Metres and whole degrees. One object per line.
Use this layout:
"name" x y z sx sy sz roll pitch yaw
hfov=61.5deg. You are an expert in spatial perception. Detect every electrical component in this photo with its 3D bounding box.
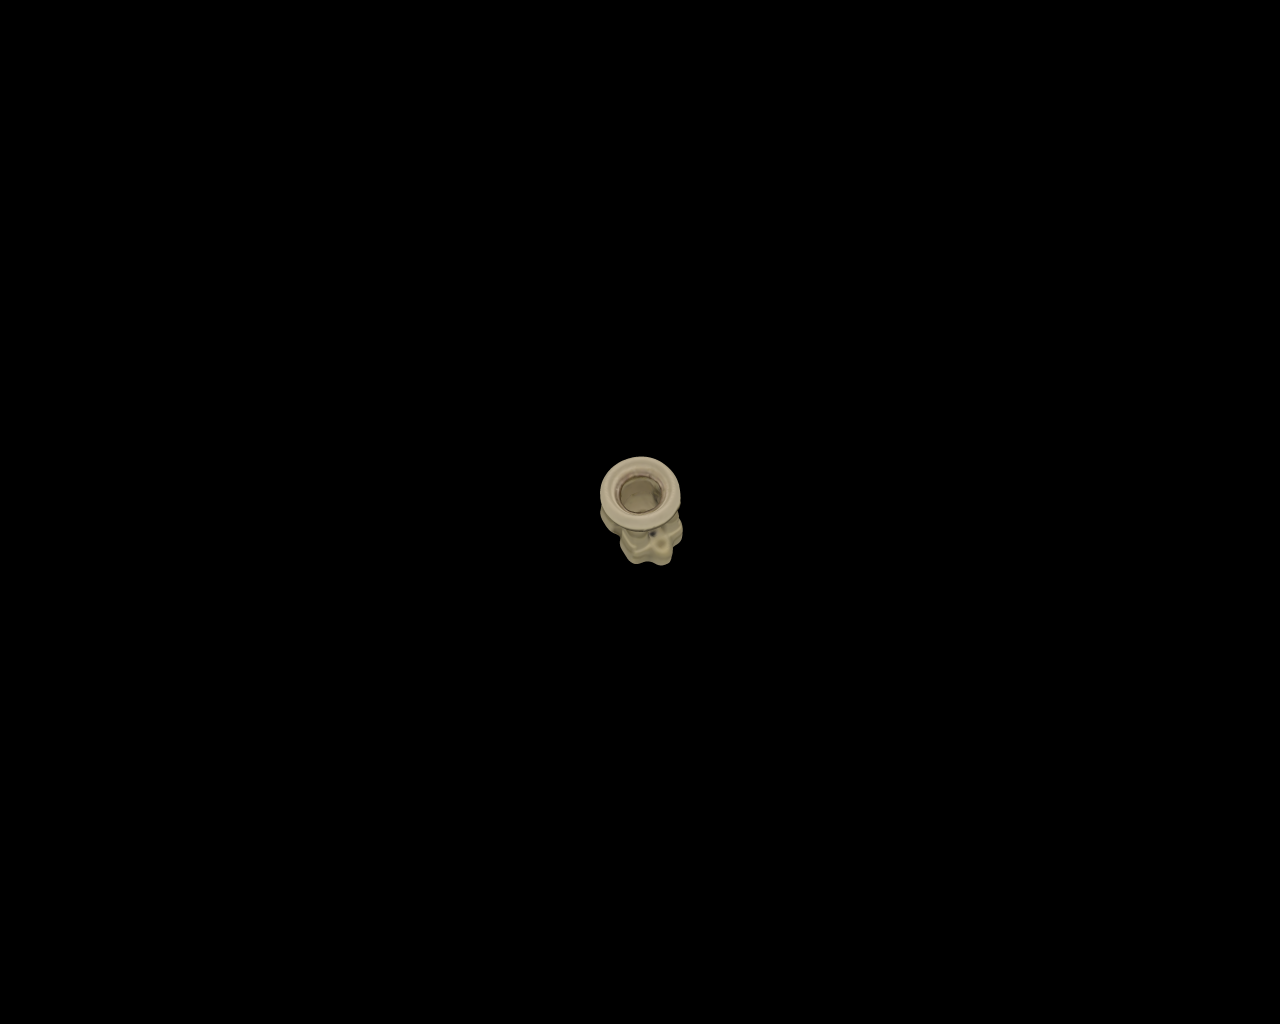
"electrical component" 0.001 -0.003 0.650 0.048 0.066 0.055 -29 -24 -14
